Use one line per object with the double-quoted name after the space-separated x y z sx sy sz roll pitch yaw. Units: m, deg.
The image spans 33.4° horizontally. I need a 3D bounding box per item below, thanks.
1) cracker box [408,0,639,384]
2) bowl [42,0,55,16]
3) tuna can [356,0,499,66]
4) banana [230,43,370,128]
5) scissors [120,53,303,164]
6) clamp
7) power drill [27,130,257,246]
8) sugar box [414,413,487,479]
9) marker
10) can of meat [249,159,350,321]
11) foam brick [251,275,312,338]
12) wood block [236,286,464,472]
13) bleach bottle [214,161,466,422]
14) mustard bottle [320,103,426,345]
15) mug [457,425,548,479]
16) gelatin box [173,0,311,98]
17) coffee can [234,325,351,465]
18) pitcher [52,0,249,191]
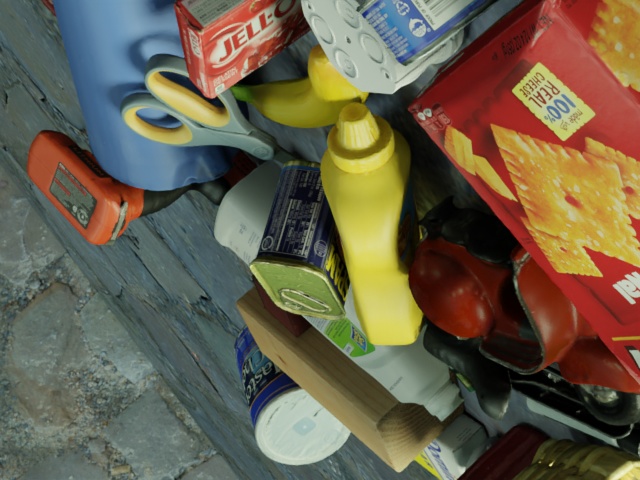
0.146 -0.013 0.449 0.213 0.072 0.164 50 166 -4 "cracker box"
-0.223 -0.254 0.932 0.162 0.055 0.162 45 162 18 "bowl"
0.059 -0.112 0.454 0.033 0.086 0.086 51 163 -8 "tuna can"
-0.005 -0.096 0.696 0.198 0.069 0.037 178 94 -69 "banana"
-0.061 -0.067 0.775 0.096 0.016 0.201 -16 141 35 "scissors"
0.116 0.084 0.723 0.120 0.039 0.172 18 -173 -39 "clamp"
-0.160 -0.078 0.939 0.184 0.187 0.057 43 130 19 "power drill"
0.095 0.179 1.045 0.176 0.048 0.093 34 157 47 "sugar box"
0.188 0.127 0.739 0.020 0.020 0.121 58 162 -23 "marker"
-0.005 0.001 0.776 0.057 0.084 0.102 9 158 18 "can of meat"
-0.013 0.037 0.971 0.053 0.078 0.051 40 162 36 "foam brick"
0.026 0.107 0.996 0.206 0.090 0.091 36 159 39 "wood block"
0.020 0.051 0.885 0.251 0.068 0.103 46 158 10 "bleach bottle"
0.038 -0.018 0.708 0.058 0.096 0.191 -1 142 12 "mustard bottle"
0.167 0.215 0.873 0.117 0.081 0.093 58 162 -24 "mug"
-0.044 -0.137 0.659 0.030 0.089 0.073 47 163 18 "gelatin box"
-0.031 0.155 1.139 0.102 0.103 0.140 62 -178 -34 "coffee can"
-0.135 -0.163 0.787 0.149 0.145 0.243 6 147 6 "pitcher"
